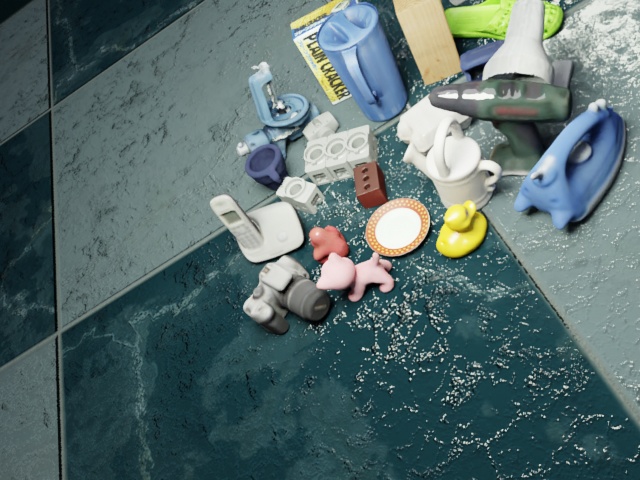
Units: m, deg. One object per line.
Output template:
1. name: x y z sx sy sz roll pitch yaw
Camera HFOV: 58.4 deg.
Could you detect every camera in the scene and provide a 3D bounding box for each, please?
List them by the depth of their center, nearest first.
1. camera: -0.059 0.111 1.095 0.136 0.101 0.143 26 75 38

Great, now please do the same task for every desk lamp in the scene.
1. desk lamp: 0.382 -0.316 1.050 0.117 0.214 0.203 5 63 32

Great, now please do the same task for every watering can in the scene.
1. watering can: 0.234 -0.138 1.030 0.172 0.195 0.101 -9 56 25

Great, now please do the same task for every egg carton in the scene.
1. egg carton: 0.236 -0.244 1.180 0.150 0.070 0.107 -39 49 2

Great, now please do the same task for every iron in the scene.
1. iron: 0.432 -0.152 0.962 0.118 0.142 0.258 31 79 39

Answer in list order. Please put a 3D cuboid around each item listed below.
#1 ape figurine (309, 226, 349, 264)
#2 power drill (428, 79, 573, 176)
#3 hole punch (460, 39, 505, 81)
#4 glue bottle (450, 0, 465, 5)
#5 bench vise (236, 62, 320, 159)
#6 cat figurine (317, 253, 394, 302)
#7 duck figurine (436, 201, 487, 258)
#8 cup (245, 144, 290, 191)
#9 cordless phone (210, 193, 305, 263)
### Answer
1. ape figurine: 0.010 0.004 1.131 0.075 0.092 0.078 32 79 40
2. power drill: 0.325 -0.202 1.011 0.228 0.209 0.075 1 61 30
3. hole punch: 0.343 -0.374 1.191 0.108 0.091 0.101 -15 54 21
4. glue bottle: 0.314 -0.635 1.323 0.078 0.174 0.037 -35 49 5
5. bench vise: -0.112 -0.280 1.301 0.121 0.220 0.207 23 74 38
6. cat figurine: 0.059 0.058 1.051 0.127 0.118 0.067 -22 52 16
7. duck figurine: 0.245 -0.025 1.021 0.104 0.086 0.077 -45 49 -4
8. cup: -0.103 -0.149 1.293 0.091 0.095 0.117 -40 49 1
9. cordless phone: -0.127 -0.042 1.177 0.147 0.186 0.094 -22 52 16
